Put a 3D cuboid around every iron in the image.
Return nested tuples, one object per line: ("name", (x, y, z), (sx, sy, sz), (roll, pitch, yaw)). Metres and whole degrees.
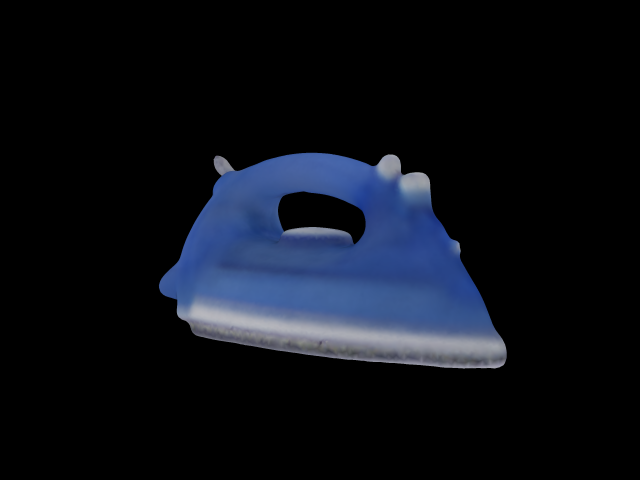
("iron", (0.004, 0.001, 0.400), (0.257, 0.141, 0.119), (0, 0, 38))
